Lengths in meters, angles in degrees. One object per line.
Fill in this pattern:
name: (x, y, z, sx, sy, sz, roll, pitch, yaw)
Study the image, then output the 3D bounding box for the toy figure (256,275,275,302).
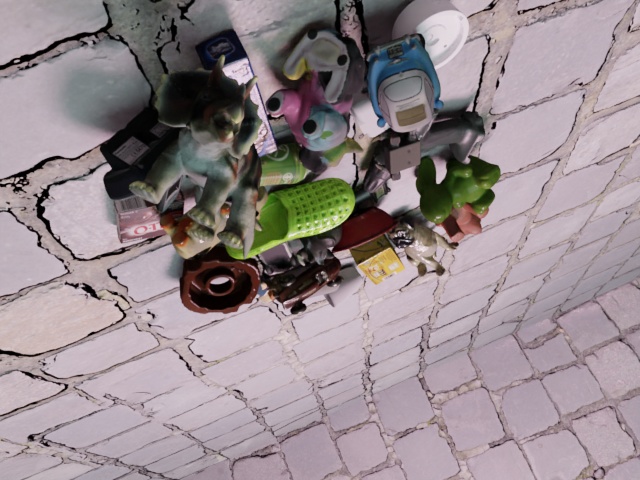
toy figure: (-0.145, 0.116, 1.289, 0.058, 0.064, 0.154, -54, 144, -1)

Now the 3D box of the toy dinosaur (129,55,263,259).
toy dinosaur: (-0.134, -0.099, 0.748, 0.404, 0.131, 0.192, 76, 39, -77)

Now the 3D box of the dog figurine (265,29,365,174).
dog figurine: (0.016, -0.200, 0.838, 0.191, 0.109, 0.219, -61, 160, 5)

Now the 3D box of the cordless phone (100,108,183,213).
cordless phone: (-0.252, -0.086, 0.798, 0.146, 0.089, 0.184, -59, 176, -38)

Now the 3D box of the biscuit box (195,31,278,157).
biscuit box: (-0.116, -0.201, 0.784, 0.059, 0.063, 0.202, -24, 151, -4)

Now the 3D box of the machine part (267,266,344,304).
machine part: (-0.032, 0.104, 1.306, 0.243, 0.079, 0.079, -11, 150, -46)

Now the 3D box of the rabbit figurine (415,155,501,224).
rabbit figurine: (0.272, -0.111, 1.136, 0.170, 0.159, 0.121, -35, 153, -21)

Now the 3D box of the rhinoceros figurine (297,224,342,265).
rhinoceros figurine: (-0.002, -0.003, 1.141, 0.073, 0.112, 0.190, -19, 171, -22)

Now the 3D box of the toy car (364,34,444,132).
toy car: (0.127, -0.215, 0.787, 0.109, 0.103, 0.161, -16, 154, 10)

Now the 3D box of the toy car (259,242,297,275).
toy car: (-0.102, 0.018, 1.164, 0.073, 0.056, 0.201, -18, 150, 1)

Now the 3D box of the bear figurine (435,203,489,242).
bear figurine: (0.363, -0.048, 1.339, 0.120, 0.132, 0.195, -44, 141, 11)

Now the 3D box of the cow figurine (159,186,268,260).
cow figurine: (-0.174, -0.036, 0.953, 0.195, 0.086, 0.127, -38, 155, -17)

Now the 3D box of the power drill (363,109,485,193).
power drill: (0.203, -0.185, 1.052, 0.207, 0.086, 0.231, -3, 143, -21)

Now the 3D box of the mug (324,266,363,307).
mug: (0.062, 0.125, 1.441, 0.107, 0.081, 0.109, -31, 149, -9)

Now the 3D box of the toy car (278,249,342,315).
toy car: (-0.017, 0.094, 1.228, 0.053, 0.089, 0.202, -3, -159, 40)

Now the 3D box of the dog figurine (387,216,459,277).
dog figurine: (0.231, -0.001, 1.377, 0.190, 0.121, 0.172, 32, 162, -20)

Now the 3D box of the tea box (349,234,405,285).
tea box: (0.147, 0.045, 1.384, 0.098, 0.068, 0.169, -29, 150, 7)

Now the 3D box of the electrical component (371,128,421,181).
electrical component: (0.138, -0.158, 0.963, 0.078, 0.045, 0.102, -26, 134, -8)

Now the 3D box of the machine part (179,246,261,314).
machine part: (-0.214, 0.085, 1.147, 0.179, 0.056, 0.179, -9, 134, -10)

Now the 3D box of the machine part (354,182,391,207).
machine part: (0.085, -0.089, 1.151, 0.139, 0.039, 0.084, -30, 159, 5)
